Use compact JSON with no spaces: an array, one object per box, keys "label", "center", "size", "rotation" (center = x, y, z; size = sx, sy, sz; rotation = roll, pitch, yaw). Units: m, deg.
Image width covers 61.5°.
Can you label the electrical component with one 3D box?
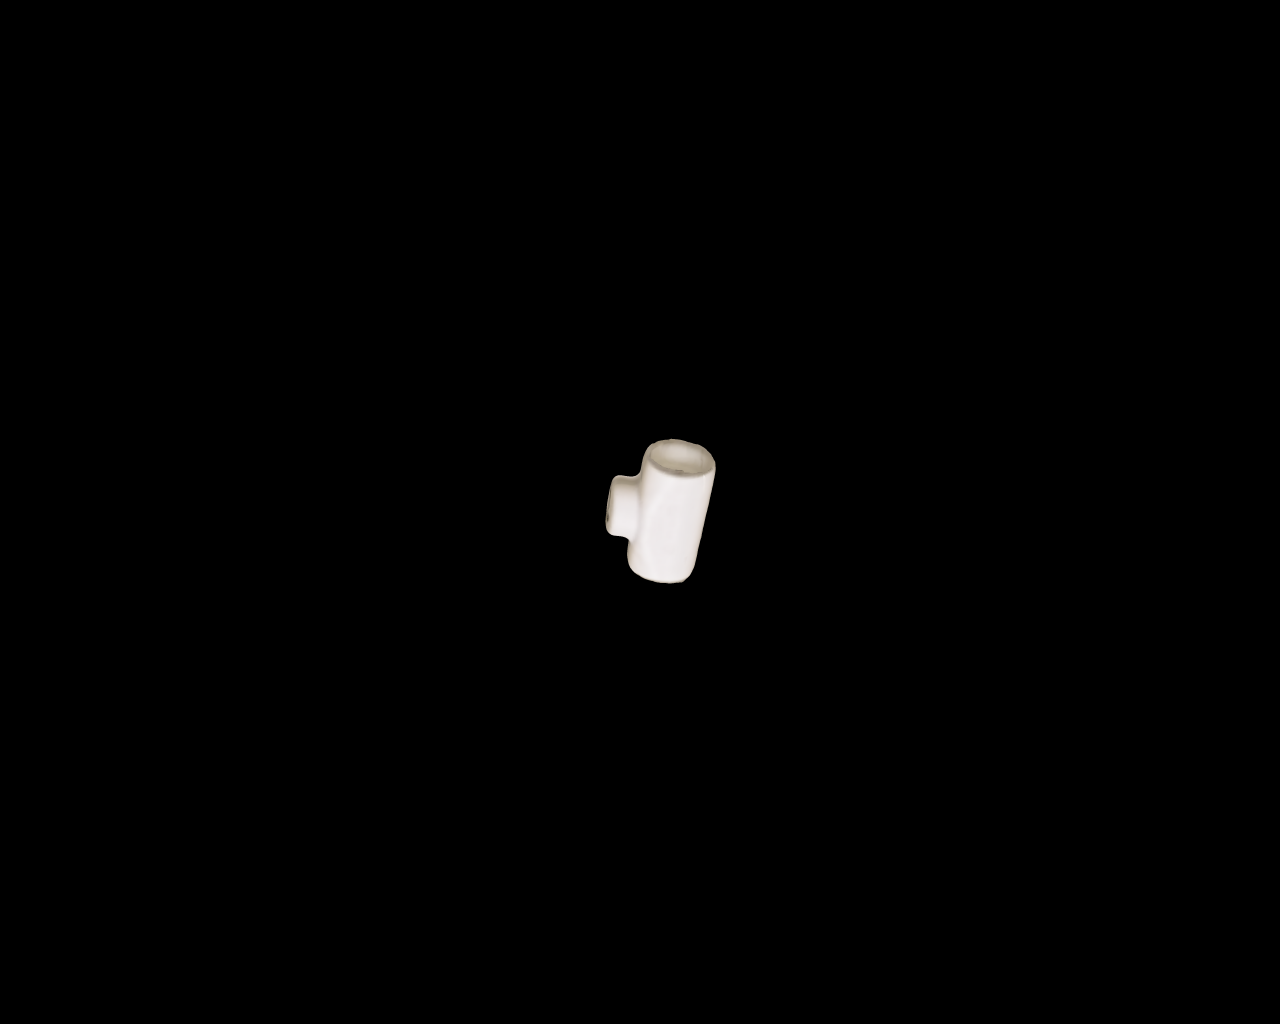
[{"label":"electrical component","center":[0.001,-0.003,0.650],"size":[0.079,0.077,0.044],"rotation":[7,32,-5]}]
